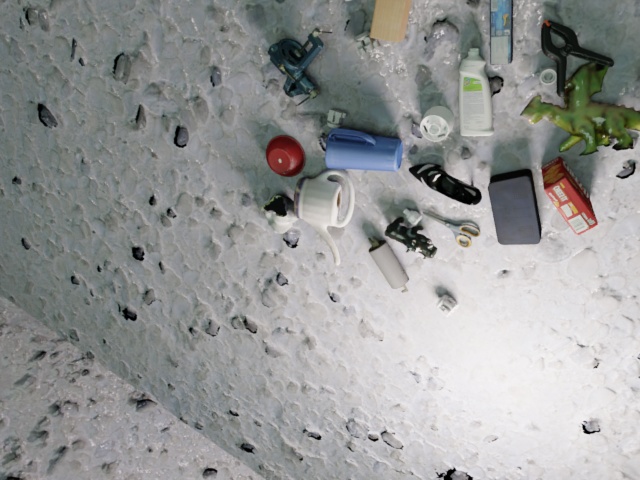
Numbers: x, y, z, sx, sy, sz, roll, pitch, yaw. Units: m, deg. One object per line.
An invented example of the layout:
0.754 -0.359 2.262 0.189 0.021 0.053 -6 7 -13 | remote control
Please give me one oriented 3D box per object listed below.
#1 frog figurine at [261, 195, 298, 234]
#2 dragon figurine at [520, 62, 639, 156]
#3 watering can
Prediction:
-0.141 -0.093 1.955 0.137 0.125 0.156 -1 151 15 | frog figurine
0.766 -0.367 1.409 0.409 0.123 0.241 -11 100 18 | dragon figurine
0.006 -0.093 1.849 0.225 0.104 0.345 11 99 18 | watering can
